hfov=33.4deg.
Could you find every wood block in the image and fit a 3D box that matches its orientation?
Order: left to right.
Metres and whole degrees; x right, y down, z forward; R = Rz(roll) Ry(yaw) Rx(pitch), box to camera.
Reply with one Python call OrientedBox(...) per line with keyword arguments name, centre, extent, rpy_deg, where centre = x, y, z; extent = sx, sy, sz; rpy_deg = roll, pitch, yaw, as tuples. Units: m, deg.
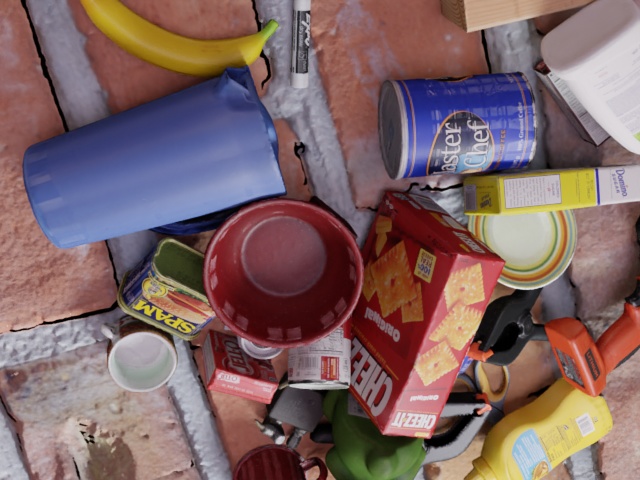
OrientedBox(name="wood block", centre=(0.226, -0.279, 1.054), extent=(0.206, 0.090, 0.091), rpy_deg=(-13, 115, -5))

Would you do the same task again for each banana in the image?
OrientedBox(name="banana", centre=(-0.142, -0.200, 1.051), extent=(0.197, 0.037, 0.069), rpy_deg=(8, 92, -15))

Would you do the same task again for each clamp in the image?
OrientedBox(name="clamp", centre=(0.104, 0.234, 1.271), extent=(0.210, 0.036, 0.164), rpy_deg=(-37, 114, 14))
OrientedBox(name="clamp", centre=(0.226, 0.098, 1.206), extent=(0.171, 0.039, 0.120), rpy_deg=(-38, 119, -31))

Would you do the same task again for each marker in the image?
OrientedBox(name="marker", centre=(-0.019, -0.214, 1.074), extent=(0.020, 0.020, 0.121), rpy_deg=(-2, 113, -10))

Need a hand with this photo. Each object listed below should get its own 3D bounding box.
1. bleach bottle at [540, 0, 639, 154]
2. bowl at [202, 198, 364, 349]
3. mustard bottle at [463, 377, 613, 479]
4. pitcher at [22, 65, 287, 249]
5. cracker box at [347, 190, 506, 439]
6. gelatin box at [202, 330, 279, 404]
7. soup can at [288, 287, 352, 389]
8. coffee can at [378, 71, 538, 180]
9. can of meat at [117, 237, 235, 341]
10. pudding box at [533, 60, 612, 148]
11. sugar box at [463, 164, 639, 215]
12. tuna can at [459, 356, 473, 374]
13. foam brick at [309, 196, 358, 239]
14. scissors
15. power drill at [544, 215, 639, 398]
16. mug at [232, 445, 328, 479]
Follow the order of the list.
OrientedBox(name="bleach bottle", centre=(0.324, -0.137, 1.096), extent=(0.103, 0.068, 0.250), rpy_deg=(-33, 133, 15))
OrientedBox(name="bowl", centre=(-0.037, 0.026, 1.082), extent=(0.162, 0.055, 0.162), rpy_deg=(0, 110, 0))
OrientedBox(name="mustard bottle", centre=(0.255, 0.242, 1.281), extent=(0.191, 0.058, 0.096), rpy_deg=(-33, 124, -6))
OrientedBox(name="pitcher", centre=(-0.158, -0.068, 1.059), extent=(0.243, 0.145, 0.149), rpy_deg=(-17, 94, 1))
OrientedBox(name="cracker box", centre=(0.091, 0.076, 1.133), extent=(0.072, 0.164, 0.214), rpy_deg=(10, 111, -29))
OrientedBox(name="gelatin box", centre=(-0.089, 0.139, 1.172), extent=(0.073, 0.089, 0.030), rpy_deg=(18, 109, -17))
OrientedBox(name="soup can", centre=(0.000, 0.106, 1.142), extent=(0.068, 0.069, 0.102), rpy_deg=(4, 77, -12))
OrientedBox(name="coffee can", centre=(0.139, -0.118, 1.098), extent=(0.140, 0.103, 0.103), rpy_deg=(-5, 113, -9))
OrientedBox(name="can of meat", centre=(-0.148, 0.051, 1.122), extent=(0.102, 0.057, 0.084), rpy_deg=(28, 138, -20))
OrientedBox(name="pudding box", centre=(0.296, -0.169, 1.142), extent=(0.090, 0.039, 0.113), rpy_deg=(-39, 112, 7))
OrientedBox(name="sugar box", centre=(0.250, -0.054, 1.138), extent=(0.176, 0.093, 0.048), rpy_deg=(-3, 93, -15))
OrientedBox(name="tuna can", centre=(0.137, 0.113, 1.205), extent=(0.086, 0.086, 0.034), rpy_deg=(28, 107, -20))
OrientedBox(name="foam brick", centre=(-0.008, 0.001, 1.150), extent=(0.053, 0.051, 0.078), rpy_deg=(38, 101, -21))
OrientedBox(name="scissors", centre=(0.200, 0.223, 1.303), extent=(0.096, 0.016, 0.202), rpy_deg=(-13, 115, -3))
OrientedBox(name="power drill", centre=(0.349, 0.077, 1.221), extent=(0.187, 0.057, 0.184), rpy_deg=(-33, 119, -12))
OrientedBox(name="mug", centre=(-0.043, 0.296, 1.251), extent=(0.117, 0.081, 0.093), rpy_deg=(-28, 115, 2))
